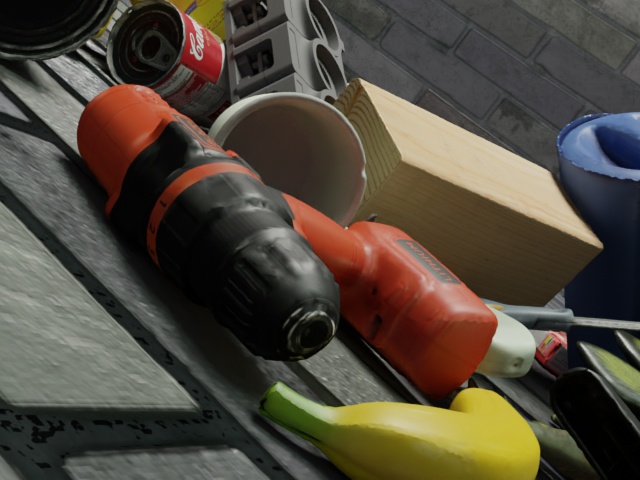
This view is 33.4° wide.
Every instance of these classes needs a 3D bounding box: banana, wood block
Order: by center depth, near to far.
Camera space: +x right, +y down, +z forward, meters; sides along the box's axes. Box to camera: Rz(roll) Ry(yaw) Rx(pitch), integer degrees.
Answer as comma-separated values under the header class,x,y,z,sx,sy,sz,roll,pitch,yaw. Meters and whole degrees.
class,x,y,z,sx,sy,sz,roll,pitch,yaw
banana,0.052,0.076,0.410,0.070,0.037,0.197,44,10,26
wood block,0.087,-0.021,0.744,0.205,0.091,0.090,19,34,-37

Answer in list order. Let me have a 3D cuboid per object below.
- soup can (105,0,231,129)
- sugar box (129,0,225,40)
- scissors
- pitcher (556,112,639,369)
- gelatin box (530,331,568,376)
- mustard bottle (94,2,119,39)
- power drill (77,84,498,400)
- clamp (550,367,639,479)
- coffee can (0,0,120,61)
class,x,y,z,sx,sy,sz,roll,pitch,yaw
soup can,-0.101,-0.129,0.795,0.069,0.068,0.102,42,9,29
sugar box,-0.096,-0.185,0.866,0.048,0.093,0.176,38,-10,21
scissors,0.138,0.049,0.697,0.201,0.016,0.096,4,5,-19
pitcher,0.255,0.030,0.847,0.149,0.243,0.145,-27,35,-32
gelatin box,0.235,0.114,0.992,0.089,0.030,0.073,35,9,-16
mustard bottle,-0.196,-0.195,0.794,0.096,0.058,0.192,26,11,-16
power drill,-0.004,0.011,0.465,0.187,0.057,0.185,30,11,-43
clamp,0.158,0.143,0.393,0.210,0.036,0.164,38,27,-12
coffee can,-0.173,-0.170,0.596,0.102,0.103,0.140,32,10,-34
